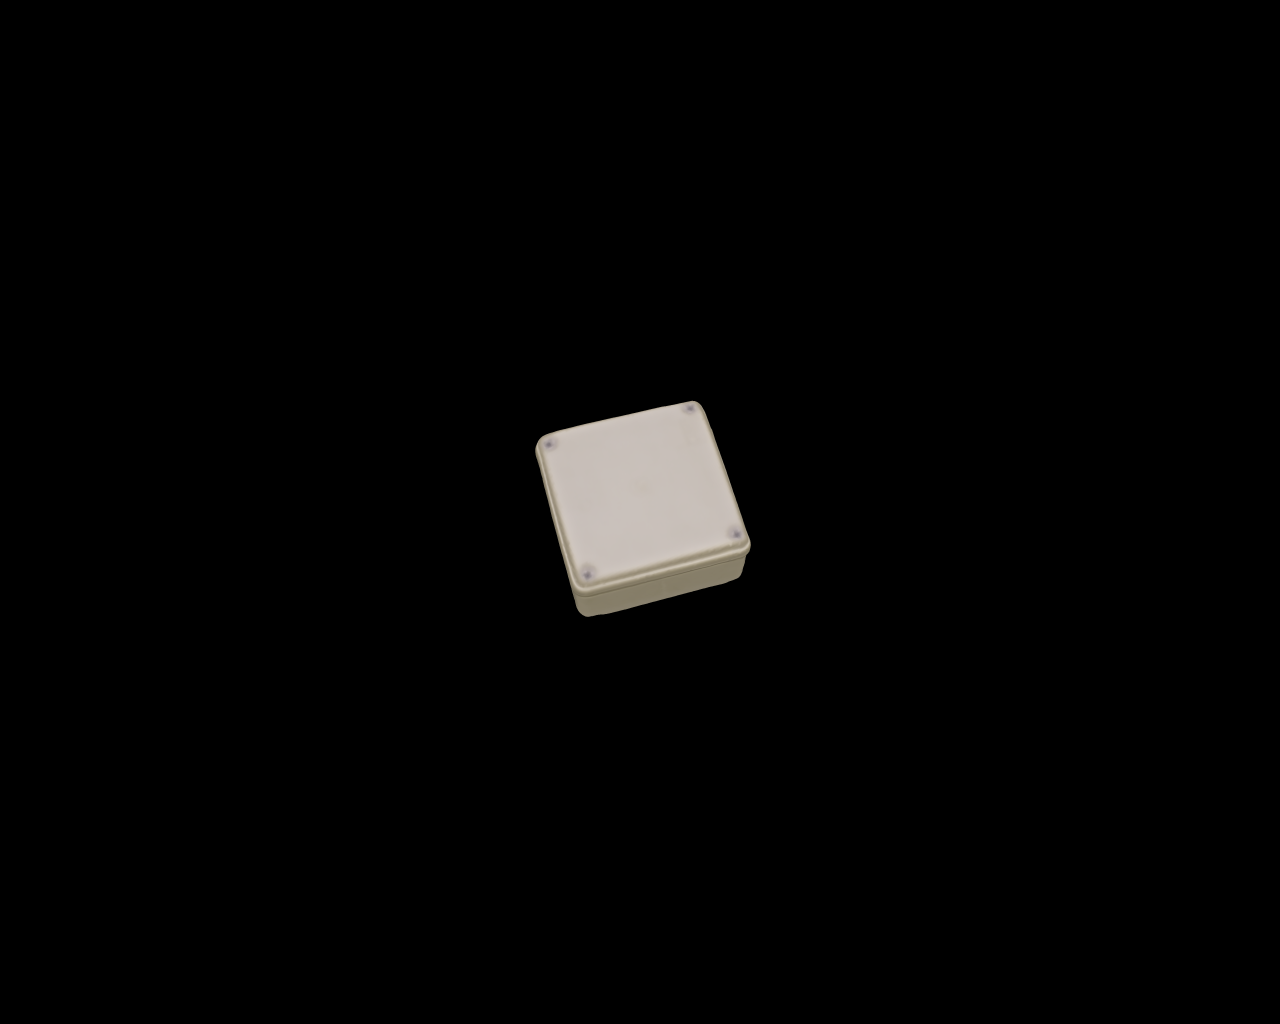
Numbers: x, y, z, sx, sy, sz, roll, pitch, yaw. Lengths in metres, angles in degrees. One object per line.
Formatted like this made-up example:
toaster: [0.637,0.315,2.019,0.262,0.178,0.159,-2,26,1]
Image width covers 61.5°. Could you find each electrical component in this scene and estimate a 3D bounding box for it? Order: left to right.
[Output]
electrical component: [0.001,-0.003,0.650,0.109,0.109,0.056,-14,-26,-7]
